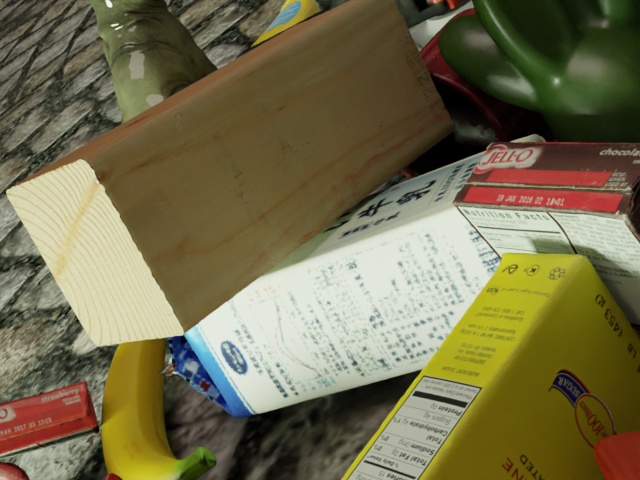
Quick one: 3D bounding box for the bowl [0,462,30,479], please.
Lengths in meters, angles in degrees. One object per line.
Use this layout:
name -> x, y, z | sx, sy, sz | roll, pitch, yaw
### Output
bowl -> -0.201, 0.201, 0.576 | 0.162, 0.055, 0.162 | -30, 27, 17

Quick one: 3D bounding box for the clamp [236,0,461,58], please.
clamp -> 0.017, -0.154, 0.745 | 0.172, 0.039, 0.120 | 2, 47, 53

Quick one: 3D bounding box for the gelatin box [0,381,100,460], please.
gelatin box -> -0.172, 0.110, 0.642 | 0.073, 0.030, 0.089 | -14, -10, -13

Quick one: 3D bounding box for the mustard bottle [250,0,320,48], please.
mustard bottle -> -0.033, -0.164, 0.943 | 0.191, 0.058, 0.096 | -54, 13, -30

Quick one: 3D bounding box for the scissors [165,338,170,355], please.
scissors -> -0.083, 0.070, 0.683 | 0.096, 0.016, 0.202 | -35, 26, 9

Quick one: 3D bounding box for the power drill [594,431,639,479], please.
power drill -> 0.183, 0.052, 0.324 | 0.188, 0.057, 0.184 | -33, 27, 11

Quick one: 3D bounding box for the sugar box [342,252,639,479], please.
sugar box -> 0.056, 0.097, 0.374 | 0.048, 0.093, 0.176 | 0, 46, 53

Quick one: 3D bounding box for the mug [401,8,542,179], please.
mug -> 0.084, -0.079, 0.638 | 0.081, 0.093, 0.117 | -49, 6, -32

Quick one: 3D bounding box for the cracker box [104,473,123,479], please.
cracker box -> -0.121, 0.216, 0.433 | 0.213, 0.072, 0.164 | -45, 27, -14

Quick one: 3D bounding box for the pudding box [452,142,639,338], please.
pudding box -> 0.117, 0.010, 0.411 | 0.039, 0.113, 0.090 | -51, 29, -17

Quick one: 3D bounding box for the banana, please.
banana -> -0.097, 0.106, 0.611 | 0.069, 0.037, 0.198 | -48, 27, 2

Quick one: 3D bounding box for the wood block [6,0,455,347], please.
wood block -> -0.038, -0.041, 0.542 | 0.205, 0.090, 0.091 | -37, 16, -36
